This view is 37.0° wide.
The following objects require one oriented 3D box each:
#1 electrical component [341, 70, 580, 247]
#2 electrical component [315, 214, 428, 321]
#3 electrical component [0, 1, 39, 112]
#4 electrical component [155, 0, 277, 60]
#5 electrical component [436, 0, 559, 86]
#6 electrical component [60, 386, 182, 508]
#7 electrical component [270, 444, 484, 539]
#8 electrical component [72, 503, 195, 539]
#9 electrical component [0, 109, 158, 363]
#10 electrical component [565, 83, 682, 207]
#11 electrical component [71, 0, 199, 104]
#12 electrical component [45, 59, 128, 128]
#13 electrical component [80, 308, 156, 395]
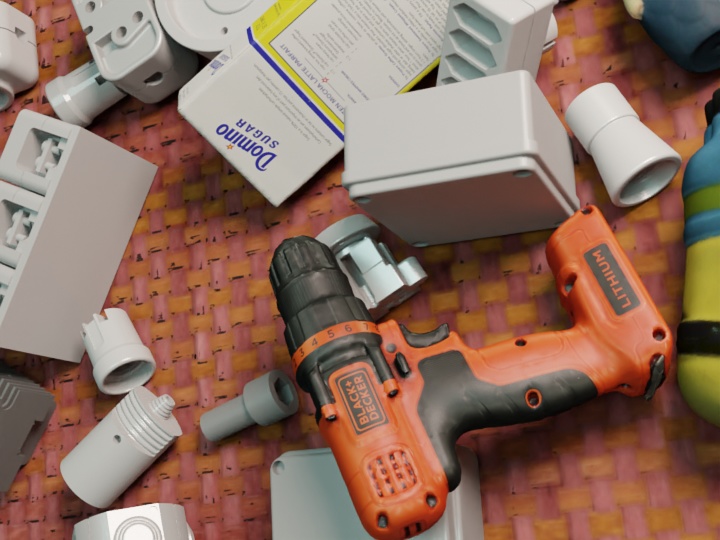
[{"bbox_3d":[0.059,-0.059,0.610,0.109,0.109,0.056,-8,73,22],"label":"electrical component"},{"bbox_3d":[0.000,0.000,0.658,0.066,0.048,0.055,-36,74,13],"label":"electrical component"},{"bbox_3d":[-0.295,-0.156,0.819,0.095,0.054,0.059,-16,72,20],"label":"electrical component"},{"bbox_3d":[-0.077,-0.186,0.725,0.108,0.060,0.108,-6,76,23],"label":"electrical component"},{"bbox_3d":[0.091,-0.139,0.638,0.076,0.083,0.047,-34,60,-29],"label":"electrical component"},{"bbox_3d":[-0.151,0.111,0.700,0.081,0.043,0.043,-45,65,9],"label":"electrical component"},{"bbox_3d":[0.009,0.140,0.615,0.113,0.057,0.078,-9,75,22],"label":"electrical component"},{"bbox_3d":[-0.139,0.179,0.660,0.080,0.080,0.051,-23,64,18],"label":"electrical component"},{"bbox_3d":[-0.213,-0.022,0.732,0.062,0.089,0.150,20,87,26],"label":"electrical component"},{"bbox_3d":[0.146,-0.074,0.613,0.044,0.044,0.065,-36,62,13],"label":"electrical component"},{"bbox_3d":[-0.156,-0.169,0.757,0.054,0.059,0.095,-31,68,15],"label":"electrical component"},{"bbox_3d":[-0.197,-0.129,0.779,0.046,0.040,0.040,-31,68,8],"label":"electrical component"},{"bbox_3d":[-0.164,0.054,0.722,0.040,0.040,0.046,-39,60,11],"label":"electrical component"}]
